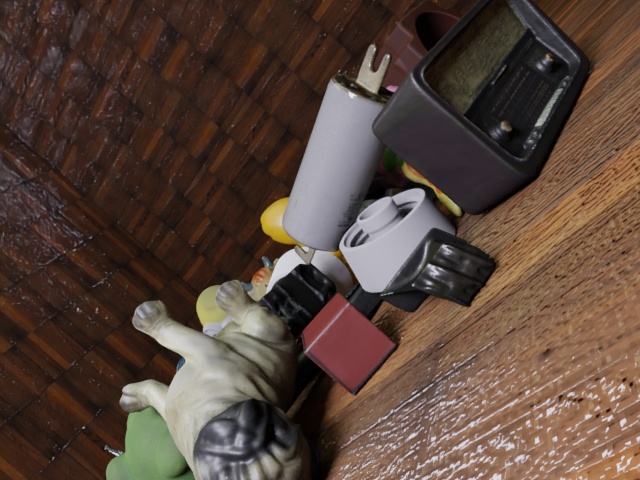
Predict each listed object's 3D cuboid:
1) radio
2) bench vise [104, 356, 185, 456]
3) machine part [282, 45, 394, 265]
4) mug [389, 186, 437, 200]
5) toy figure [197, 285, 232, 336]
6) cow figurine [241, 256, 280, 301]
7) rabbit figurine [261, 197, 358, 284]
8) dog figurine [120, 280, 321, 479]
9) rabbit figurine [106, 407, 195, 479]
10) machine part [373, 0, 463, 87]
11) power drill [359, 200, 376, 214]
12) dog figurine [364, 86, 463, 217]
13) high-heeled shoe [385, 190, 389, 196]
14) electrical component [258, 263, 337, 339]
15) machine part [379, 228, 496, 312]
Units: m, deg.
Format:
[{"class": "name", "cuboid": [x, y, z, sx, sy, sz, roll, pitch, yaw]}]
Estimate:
[{"class": "radio", "cuboid": [0.158, -0.137, 0.497, 0.229, 0.131, 0.073, -50, 3, -34]}, {"class": "bench vise", "cuboid": [-0.162, 0.218, 0.763, 0.240, 0.129, 0.224, -56, -4, 33]}, {"class": "machine part", "cuboid": [0.020, -0.076, 0.553, 0.243, 0.079, 0.079, -68, -7, 28]}, {"class": "mug", "cuboid": [0.150, -0.095, 0.750, 0.107, 0.081, 0.109, -59, 14, -17]}, {"class": "toy figure", "cuboid": [-0.152, 0.139, 0.891, 0.082, 0.089, 0.180, -42, -22, -11]}, {"class": "cow figurine", "cuboid": [-0.067, 0.098, 0.871, 0.085, 0.127, 0.195, -53, 1, -20]}, {"class": "rabbit figurine", "cuboid": [-0.002, -0.002, 0.773, 0.162, 0.173, 0.122, -52, -3, 13]}, {"class": "dog figurine", "cuboid": [-0.043, 0.126, 0.408, 0.172, 0.191, 0.121, -14, -60, -39]}, {"class": "rabbit figurine", "cuboid": [-0.140, 0.242, 0.477, 0.170, 0.121, 0.159, -67, 12, -6]}, {"class": "machine part", "cuboid": [0.193, -0.248, 0.799, 0.201, 0.201, 0.087, -52, 1, -43]}, {"class": "power drill", "cuboid": [0.056, -0.012, 0.986, 0.232, 0.086, 0.207, -53, 16, -16]}, {"class": "dog figurine", "cuboid": [0.089, -0.089, 0.618, 0.191, 0.108, 0.219, -34, 26, 12]}, {"class": "high-heeled shoe", "cuboid": [0.104, -0.137, 0.809, 0.248, 0.086, 0.145, 0, -51, -44]}, {"class": "electrical component", "cuboid": [-0.053, 0.097, 0.604, 0.134, 0.058, 0.115, -50, -6, 31]}, {"class": "machine part", "cuboid": [0.085, 0.023, 0.407, 0.084, 0.039, 0.139, -43, 1, -2]}]
